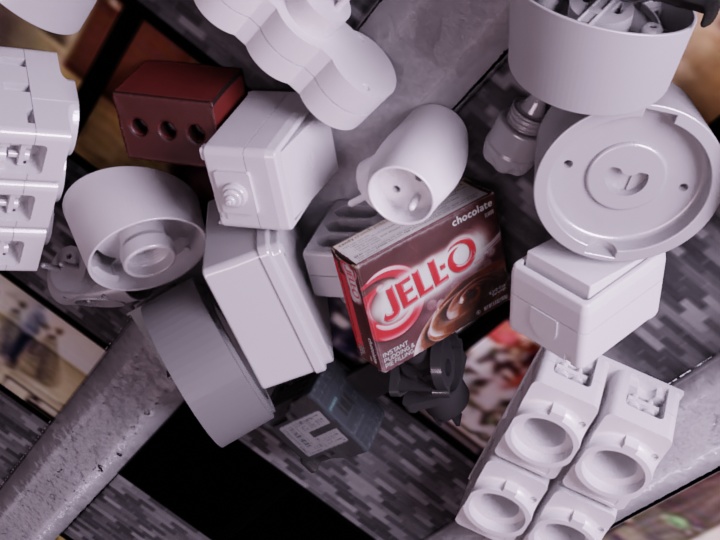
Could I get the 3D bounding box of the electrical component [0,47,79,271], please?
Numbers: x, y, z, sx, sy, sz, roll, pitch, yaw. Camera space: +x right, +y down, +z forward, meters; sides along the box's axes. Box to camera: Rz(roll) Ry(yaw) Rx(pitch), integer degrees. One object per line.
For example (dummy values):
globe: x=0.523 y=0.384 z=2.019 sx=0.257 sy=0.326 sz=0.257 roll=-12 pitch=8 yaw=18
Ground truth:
electrical component: x=-0.254 y=-0.079 z=0.793 sx=0.062 sy=0.089 sz=0.150 roll=1 pitch=141 yaw=-28

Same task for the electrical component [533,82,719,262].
electrical component: x=0.155 y=-0.066 z=0.635 sx=0.108 sy=0.060 sz=0.108 roll=2 pitch=129 yaw=2

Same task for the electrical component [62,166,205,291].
electrical component: x=-0.166 y=-0.031 z=0.804 sx=0.099 sy=0.064 sz=0.099 roll=-17 pitch=150 yaw=-10

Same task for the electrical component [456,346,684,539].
electrical component: x=0.153 y=0.148 z=0.819 sx=0.105 sy=0.060 sz=0.186 roll=24 pitch=133 yaw=5

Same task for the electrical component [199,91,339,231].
electrical component: x=-0.059 y=-0.070 z=0.711 sx=0.061 sy=0.096 sz=0.061 roll=6 pitch=129 yaw=21

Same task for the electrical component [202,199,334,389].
electrical component: x=-0.065 y=0.008 z=0.765 sx=0.056 sy=0.108 sz=0.108 roll=-20 pitch=121 yaw=6

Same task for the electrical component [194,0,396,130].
electrical component: x=-0.031 y=-0.155 z=0.658 sx=0.138 sy=0.052 sz=0.074 roll=41 pitch=132 yaw=-11

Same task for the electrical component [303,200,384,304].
electrical component: x=0.000 y=0.000 z=0.763 sx=0.047 sy=0.065 sz=0.076 roll=3 pitch=128 yaw=23

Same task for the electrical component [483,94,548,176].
electrical component: x=0.101 y=-0.090 z=0.664 sx=0.035 sy=0.035 sz=0.061 roll=27 pitch=131 yaw=2

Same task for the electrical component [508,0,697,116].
electrical component: x=0.127 y=-0.130 z=0.575 sx=0.099 sy=0.099 sz=0.064 roll=16 pitch=138 yaw=12

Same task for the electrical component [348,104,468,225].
electrical component: x=0.025 y=-0.062 z=0.692 sx=0.079 sy=0.077 sz=0.043 roll=-24 pitch=114 yaw=37

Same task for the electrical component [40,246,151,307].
electrical component: x=-0.221 y=0.003 z=0.864 sx=0.077 sy=0.044 sz=0.079 roll=-4 pitch=168 yaw=27

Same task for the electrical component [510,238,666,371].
electrical component: x=0.149 y=0.006 z=0.685 sx=0.062 sy=0.096 sz=0.061 roll=33 pitch=142 yaw=38

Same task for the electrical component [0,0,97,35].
electrical component: x=-0.206 y=-0.197 z=0.676 sx=0.099 sy=0.099 sz=0.064 roll=43 pitch=125 yaw=-13
